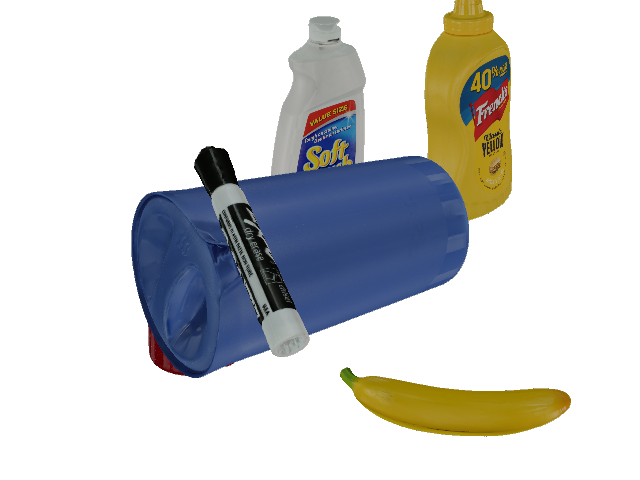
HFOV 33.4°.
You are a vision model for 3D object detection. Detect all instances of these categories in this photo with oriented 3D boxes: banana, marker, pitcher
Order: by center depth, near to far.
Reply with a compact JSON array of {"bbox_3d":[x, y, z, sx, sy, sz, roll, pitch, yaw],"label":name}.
[{"bbox_3d":[-0.036,0.001,0.518,0.020,0.121,0.020,-19,-31,-12],"label":"marker"},{"bbox_3d":[-0.015,0.010,0.812,0.242,0.145,0.149,-14,39,-32],"label":"pitcher"},{"bbox_3d":[0.113,0.134,0.887,0.198,0.037,0.069,8,32,1],"label":"banana"}]

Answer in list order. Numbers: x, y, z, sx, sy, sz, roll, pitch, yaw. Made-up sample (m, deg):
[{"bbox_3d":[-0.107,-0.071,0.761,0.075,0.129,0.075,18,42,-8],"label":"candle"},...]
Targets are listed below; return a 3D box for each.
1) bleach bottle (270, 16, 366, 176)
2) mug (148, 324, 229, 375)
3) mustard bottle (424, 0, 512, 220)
[{"bbox_3d":[-0.007,-0.097,1.068,0.102,0.251,0.068,-6,28,-15],"label":"bleach bottle"},{"bbox_3d":[-0.117,0.081,1.026,0.117,0.081,0.093,25,33,37],"label":"mug"},{"bbox_3d":[0.127,-0.118,0.912,0.058,0.192,0.096,17,32,39],"label":"mustard bottle"}]
